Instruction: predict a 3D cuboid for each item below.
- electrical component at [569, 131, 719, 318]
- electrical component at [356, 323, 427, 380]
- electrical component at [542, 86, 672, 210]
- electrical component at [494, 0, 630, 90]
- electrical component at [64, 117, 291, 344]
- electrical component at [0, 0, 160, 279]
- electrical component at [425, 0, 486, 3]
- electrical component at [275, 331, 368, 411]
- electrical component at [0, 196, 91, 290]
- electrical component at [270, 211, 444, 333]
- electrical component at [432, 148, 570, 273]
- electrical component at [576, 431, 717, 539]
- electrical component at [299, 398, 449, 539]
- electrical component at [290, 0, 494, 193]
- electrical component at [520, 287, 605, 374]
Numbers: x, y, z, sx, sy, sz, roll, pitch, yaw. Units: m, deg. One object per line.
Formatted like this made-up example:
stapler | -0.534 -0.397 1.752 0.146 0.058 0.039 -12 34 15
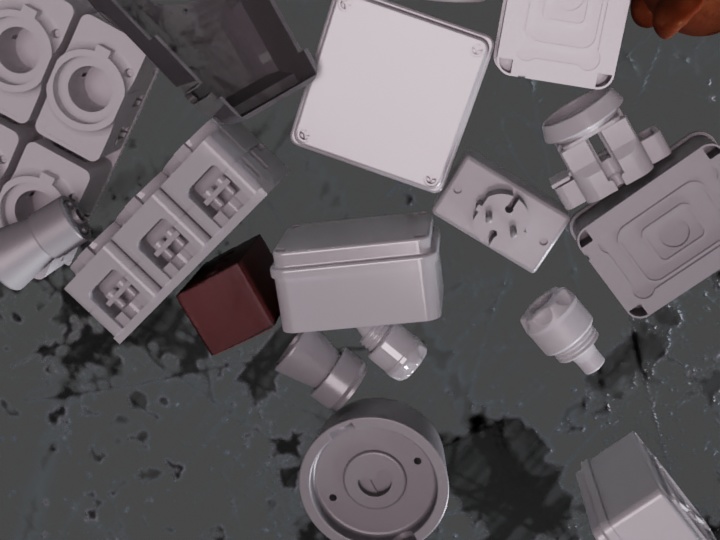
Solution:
electrical component | 0.207 -0.031 0.725 0.113 0.057 0.078 -36 98 14
electrical component | 0.017 0.051 0.782 0.061 0.035 0.035 39 106 -3
electrical component | 0.158 -0.085 0.717 0.078 0.058 0.057 -30 103 13
electrical component | 0.133 -0.178 0.693 0.078 0.057 0.113 10 106 4
electrical component | -0.128 -0.032 0.747 0.062 0.089 0.150 45 105 -6
electrical component | -0.225 -0.099 0.755 0.105 0.060 0.186 28 107 -1
electrical component | 0.059 -0.200 0.698 0.055 0.055 0.047 5 109 5
electrical component | -0.028 0.071 0.787 0.055 0.045 0.045 37 106 -4
electrical component | -0.215 -0.021 0.723 0.065 0.044 0.044 -30 100 8
electrical component | 0.000 0.000 0.747 0.113 0.078 0.057 -6 107 8
electrical component | 0.095 -0.037 0.727 0.083 0.075 0.047 31 106 -2
electrical component | 0.210 0.185 0.758 0.056 0.108 0.108 -37 98 12
electrical component | 0.013 0.147 0.795 0.108 0.060 0.108 2 106 6
electrical component | 0.022 -0.122 0.722 0.109 0.056 0.108 19 107 1
electrical component | 0.147 0.046 0.760 0.043 0.043 0.062 -39 98 15
